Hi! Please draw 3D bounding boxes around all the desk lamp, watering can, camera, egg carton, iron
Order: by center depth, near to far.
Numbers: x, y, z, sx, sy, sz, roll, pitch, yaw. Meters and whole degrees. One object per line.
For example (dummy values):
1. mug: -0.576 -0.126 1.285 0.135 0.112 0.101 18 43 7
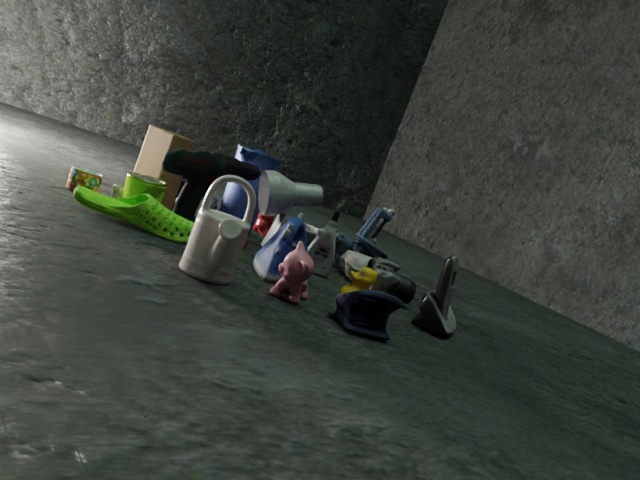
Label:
1. watering can: -0.175 -0.022 1.045 0.101 0.194 0.172 15 9 -40
2. iron: -0.076 0.010 1.305 0.118 0.141 0.258 21 7 1
3. camera: 0.181 0.110 1.467 0.137 0.101 0.143 20 7 -9
4. desk lamp: -0.089 -0.068 1.556 0.204 0.213 0.117 18 8 -23
5. egg carton: 0.117 0.082 1.618 0.107 0.069 0.150 19 8 -19

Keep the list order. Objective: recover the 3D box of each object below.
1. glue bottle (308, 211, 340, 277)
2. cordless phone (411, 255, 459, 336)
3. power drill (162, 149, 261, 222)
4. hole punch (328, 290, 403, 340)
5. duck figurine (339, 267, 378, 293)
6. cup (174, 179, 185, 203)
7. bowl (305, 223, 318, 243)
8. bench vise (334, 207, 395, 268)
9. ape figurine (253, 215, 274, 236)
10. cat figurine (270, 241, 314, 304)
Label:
1. glue bottle: 0.014 0.005 1.472 0.078 0.173 0.037 20 7 -11
2. cordless phone: 0.298 0.126 1.346 0.094 0.185 0.148 24 8 20
3. power drill: -0.282 -0.118 1.396 0.230 0.208 0.075 20 7 -9
4. hole punch: 0.087 0.129 1.094 0.109 0.091 0.100 18 8 -27
5. duck figurine: 0.106 0.108 1.327 0.104 0.086 0.077 20 7 -6
6. cup: -0.401 -0.132 1.615 0.117 0.095 0.092 26 9 34
7. bowl: -0.063 -0.012 1.777 0.167 0.075 0.167 21 7 -2
8. bench vise: 0.136 -0.006 1.719 0.208 0.220 0.121 15 9 -39
9. ape figurine: -0.170 -0.065 1.790 0.075 0.092 0.078 27 9 37
10. cat figurine: -0.044 0.060 1.122 0.067 0.118 0.128 22 7 7
